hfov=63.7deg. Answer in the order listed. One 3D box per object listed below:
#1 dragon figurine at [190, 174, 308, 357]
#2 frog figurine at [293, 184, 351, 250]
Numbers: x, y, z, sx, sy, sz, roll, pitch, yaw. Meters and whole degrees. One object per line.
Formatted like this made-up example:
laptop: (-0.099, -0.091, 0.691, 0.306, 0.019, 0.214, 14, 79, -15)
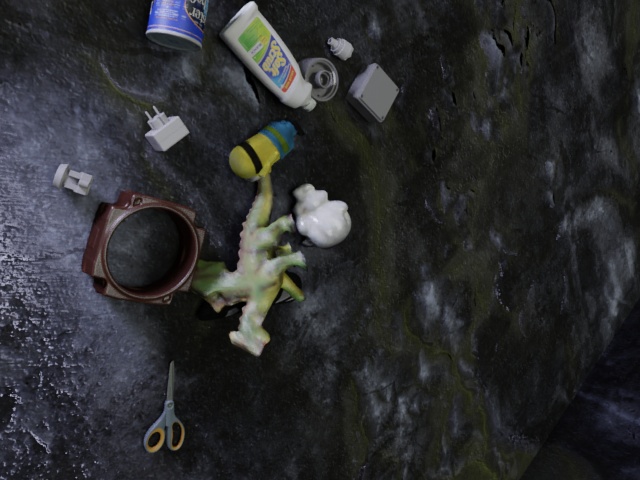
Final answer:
dragon figurine: (-0.165, 0.041, 1.090, 0.244, 0.120, 0.417, -15, 69, -14)
frog figurine: (0.004, -0.062, 1.232, 0.138, 0.125, 0.156, -21, 124, -14)
